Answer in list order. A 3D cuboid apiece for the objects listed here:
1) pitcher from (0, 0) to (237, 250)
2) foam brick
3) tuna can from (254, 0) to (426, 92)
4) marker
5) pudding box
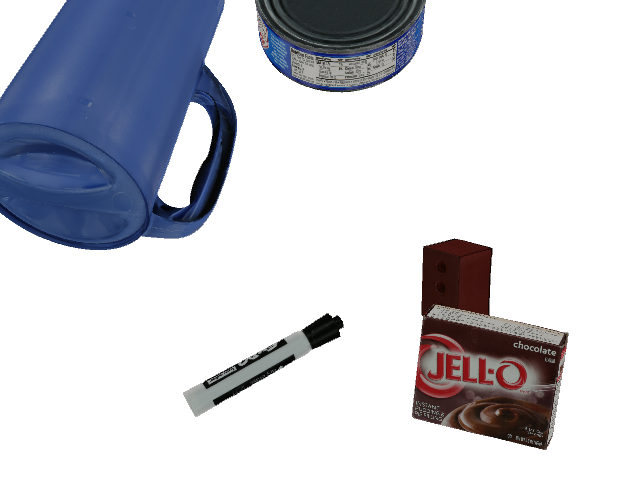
[{"bbox_3d":[-0.145,-0.118,0.804,0.145,0.242,0.149,-3,-41,26],"label":"pitcher"},{"bbox_3d":[0.139,0.043,1.094,0.051,0.078,0.053,-14,20,-40],"label":"foam brick"},{"bbox_3d":[0.010,-0.117,0.536,0.086,0.086,0.034,0,-32,2],"label":"tuna can"},{"bbox_3d":[-0.038,0.085,0.740,0.121,0.020,0.020,-28,6,-11],"label":"marker"},{"bbox_3d":[0.133,0.106,0.844,0.114,0.090,0.039,10,21,17],"label":"pudding box"}]
